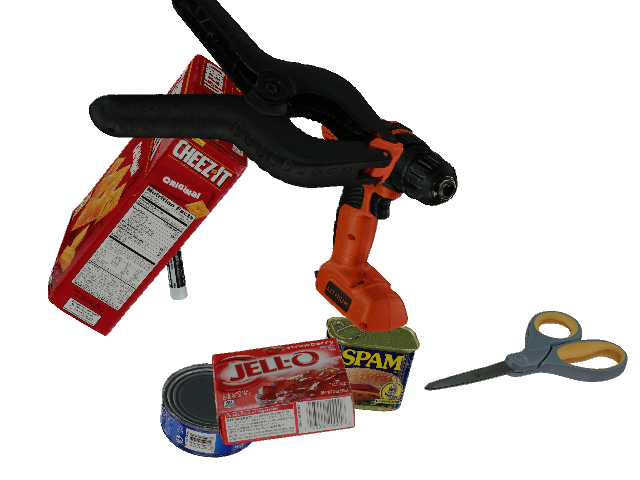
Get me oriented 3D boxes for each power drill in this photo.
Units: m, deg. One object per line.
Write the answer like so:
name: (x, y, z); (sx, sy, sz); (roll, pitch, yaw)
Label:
power drill: (0.054, -0.015, 0.967); (0.057, 0.188, 0.185); (-5, 26, -27)

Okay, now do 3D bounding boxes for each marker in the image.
marker: (-0.163, 0.008, 1.177); (0.020, 0.121, 0.020); (-4, 22, 2)

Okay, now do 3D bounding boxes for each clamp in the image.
clamp: (-0.041, -0.072, 0.602); (0.171, 0.120, 0.039); (31, -28, 6)

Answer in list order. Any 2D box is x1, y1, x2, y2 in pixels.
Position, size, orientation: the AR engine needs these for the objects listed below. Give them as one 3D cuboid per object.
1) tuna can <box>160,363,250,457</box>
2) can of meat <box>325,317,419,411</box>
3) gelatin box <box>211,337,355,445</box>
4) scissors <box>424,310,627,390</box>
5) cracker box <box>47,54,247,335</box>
tuna can: (-0.093, 0.144, 0.907); (0.086, 0.034, 0.086); (7, 31, -5)
can of meat: (0.049, 0.138, 1.174); (0.102, 0.084, 0.057); (8, 23, -11)
gelatin box: (-0.026, 0.099, 0.711); (0.089, 0.030, 0.073); (-7, 25, -5)
scissors: (0.162, 0.092, 0.891); (0.201, 0.016, 0.096); (1, 31, -20)
cracker box: (-0.152, -0.044, 0.955); (0.072, 0.214, 0.164); (33, 24, -20)
